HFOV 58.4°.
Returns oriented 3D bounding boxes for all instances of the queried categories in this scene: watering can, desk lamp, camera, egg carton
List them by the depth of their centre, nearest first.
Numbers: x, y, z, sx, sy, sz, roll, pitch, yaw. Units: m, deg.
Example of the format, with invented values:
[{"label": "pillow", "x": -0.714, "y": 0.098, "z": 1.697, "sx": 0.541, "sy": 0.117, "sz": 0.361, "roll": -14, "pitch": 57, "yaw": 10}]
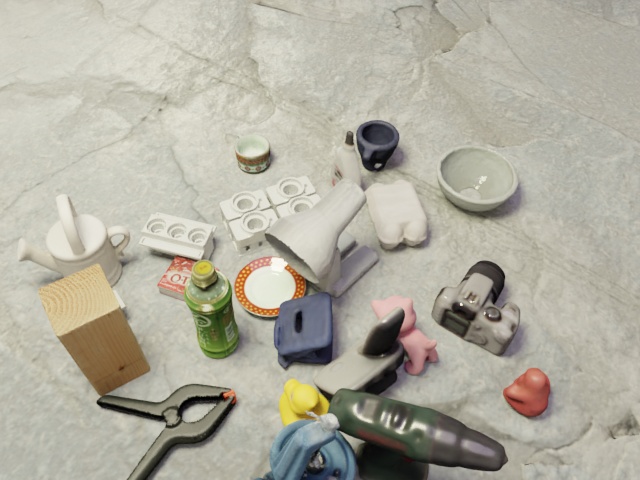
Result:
[{"label": "watering can", "x": -0.421, "y": 0.007, "z": 0.982, "sx": 0.173, "sy": 0.194, "sz": 0.100, "roll": -36, "pitch": 61, "yaw": -26}, {"label": "desk lamp", "x": 0.009, "y": 0.004, "z": 0.992, "sx": 0.117, "sy": 0.214, "sz": 0.204, "roll": 36, "pitch": 59, "yaw": 23}, {"label": "camera", "x": 0.288, "y": 0.103, "z": 1.000, "sx": 0.143, "sy": 0.101, "sz": 0.137, "roll": 29, "pitch": 57, "yaw": 18}, {"label": "egg carton", "x": 0.150, "y": -0.052, "z": 1.133, "sx": 0.107, "sy": 0.069, "sz": 0.150, "roll": -9, "pitch": 53, "yaw": -9}]

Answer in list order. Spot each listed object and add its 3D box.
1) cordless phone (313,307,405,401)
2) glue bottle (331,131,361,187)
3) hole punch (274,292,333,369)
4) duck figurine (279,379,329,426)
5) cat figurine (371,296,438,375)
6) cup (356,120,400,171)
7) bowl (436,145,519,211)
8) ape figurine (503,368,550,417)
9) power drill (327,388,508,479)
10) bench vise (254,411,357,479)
[{"label": "cordless phone", "x": 0.066, "y": 0.175, "z": 0.881, "sx": 0.148, "sy": 0.185, "sz": 0.094, "roll": -35, "pitch": 61, "yaw": -26}, {"label": "glue bottle", "x": 0.053, "y": -0.151, "z": 1.139, "sx": 0.037, "sy": 0.173, "sz": 0.078, "roll": -26, "pitch": 58, "yaw": -20}, {"label": "hole punch", "x": -0.027, "y": 0.148, "z": 0.956, "sx": 0.101, "sy": 0.091, "sz": 0.108, "roll": 0, "pitch": 52, "yaw": -2}, {"label": "duck figurine", "x": -0.019, "y": 0.257, "z": 0.876, "sx": 0.078, "sy": 0.086, "sz": 0.104, "roll": -34, "pitch": 61, "yaw": -25}, {"label": "cat figurine", "x": 0.143, "y": 0.145, "z": 0.950, "sx": 0.067, "sy": 0.118, "sz": 0.127, "roll": -36, "pitch": 62, "yaw": -26}, {"label": "cup", "x": 0.114, "y": -0.184, "z": 1.217, "sx": 0.091, "sy": 0.095, "sz": 0.118, "roll": 19, "pitch": 54, "yaw": 12}, {"label": "bowl", "x": 0.318, "y": -0.116, "z": 1.186, "sx": 0.167, "sy": 0.075, "sz": 0.167, "roll": 1, "pitch": 52, "yaw": -2}, {"label": "ape figurine", "x": 0.334, "y": 0.233, "z": 0.907, "sx": 0.078, "sy": 0.092, "sz": 0.076, "roll": -5, "pitch": 53, "yaw": -6}, {"label": "power drill", "x": 0.119, "y": 0.284, "z": 0.785, "sx": 0.229, "sy": 0.208, "sz": 0.076, "roll": 18, "pitch": 54, "yaw": 11}, {"label": "bench vise", "x": -0.033, "y": 0.312, "z": 0.748, "sx": 0.121, "sy": 0.220, "sz": 0.208, "roll": 35, "pitch": 59, "yaw": 22}]
